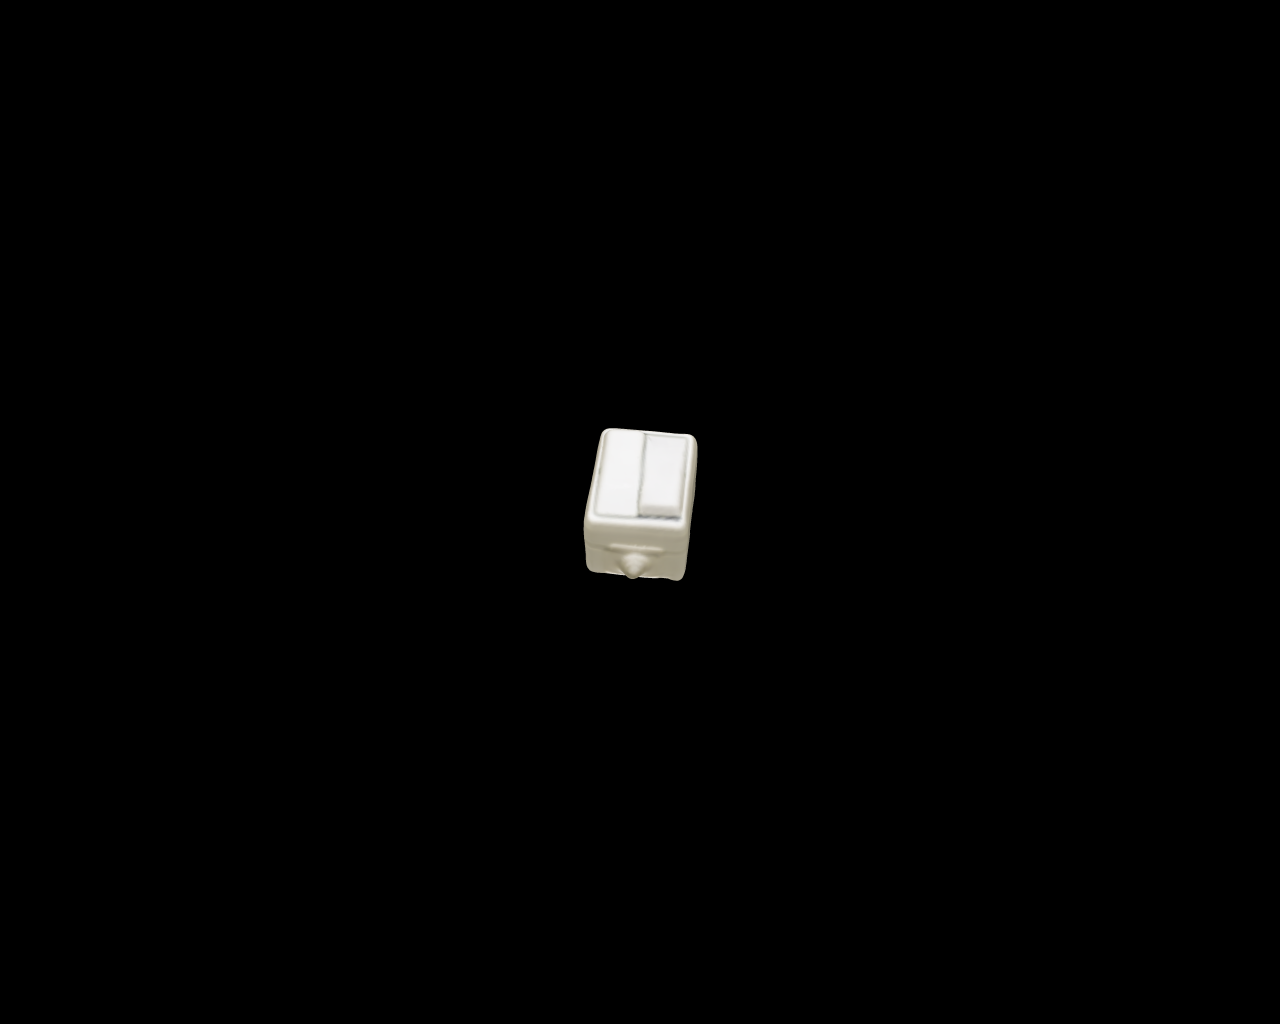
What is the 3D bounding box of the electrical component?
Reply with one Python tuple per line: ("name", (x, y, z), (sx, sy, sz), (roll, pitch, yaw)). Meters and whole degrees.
("electrical component", (0.001, -0.003, 0.650), (0.062, 0.096, 0.061), (5, -39, 5))
